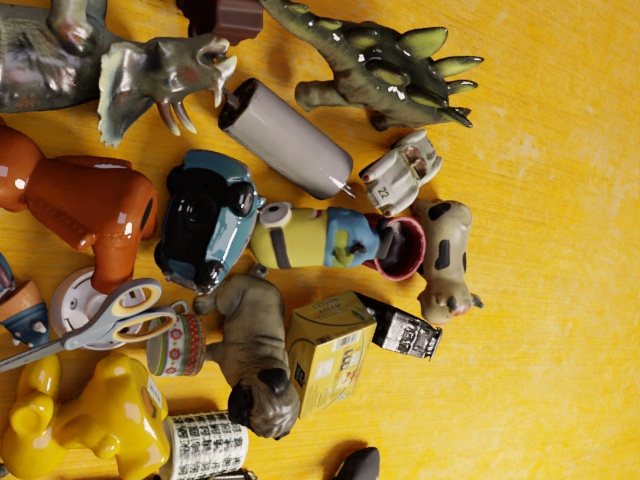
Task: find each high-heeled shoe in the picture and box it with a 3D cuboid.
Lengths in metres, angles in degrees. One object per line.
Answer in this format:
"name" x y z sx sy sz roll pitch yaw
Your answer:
"high-heeled shoe" 0.037 0.453 0.873 0.145 0.086 0.248 -31 139 -56

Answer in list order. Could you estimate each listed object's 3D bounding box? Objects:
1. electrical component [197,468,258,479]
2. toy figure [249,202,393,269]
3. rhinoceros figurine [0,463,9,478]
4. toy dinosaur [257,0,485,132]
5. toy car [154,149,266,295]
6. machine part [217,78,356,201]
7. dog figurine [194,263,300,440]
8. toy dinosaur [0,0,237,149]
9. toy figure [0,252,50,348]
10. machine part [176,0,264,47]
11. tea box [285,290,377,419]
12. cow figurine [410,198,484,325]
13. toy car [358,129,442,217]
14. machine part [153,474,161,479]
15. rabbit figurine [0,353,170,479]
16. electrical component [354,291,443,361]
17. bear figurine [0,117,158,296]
"electrical component" -0.134 0.345 0.741 0.102 0.045 0.078 20 88 -33
"toy figure" -0.001 -0.001 0.693 0.180 0.082 0.089 7 86 -3
"rhinoceros figurine" -0.356 0.289 0.557 0.190 0.112 0.073 30 82 -24
"toy dinosaur" 0.070 -0.200 0.633 0.471 0.199 0.105 4 96 -45
"toy car" -0.121 -0.019 0.637 0.103 0.109 0.161 7 98 -67
"machine part" -0.041 -0.123 0.679 0.243 0.079 0.079 33 83 -31
"dog figurine" -0.069 0.125 0.648 0.121 0.191 0.172 5 96 -32
"toy dinosaur" -0.291 -0.181 0.498 0.405 0.131 0.192 -4 102 -24
"toy figure" -0.331 0.048 0.548 0.058 0.064 0.154 -52 121 -29
"machine part" -0.103 -0.289 0.553 0.056 0.179 0.179 -7 104 -28
"tea box" 0.007 0.158 0.733 0.098 0.068 0.169 -14 137 -29
"cow figurine" 0.193 0.035 0.826 0.085 0.127 0.194 3 96 -29
"toy car" 0.117 -0.098 0.752 0.073 0.056 0.202 57 39 -9
"machine part" -0.241 0.333 0.678 0.138 0.039 0.084 24 91 -34
"rabbit figurine" -0.270 0.203 0.587 0.173 0.122 0.162 -23 127 -1
"electrical component" 0.095 0.124 0.792 0.134 0.115 0.058 23 86 -35
"bear figurine" -0.273 -0.039 0.547 0.196 0.131 0.120 14 49 -8
